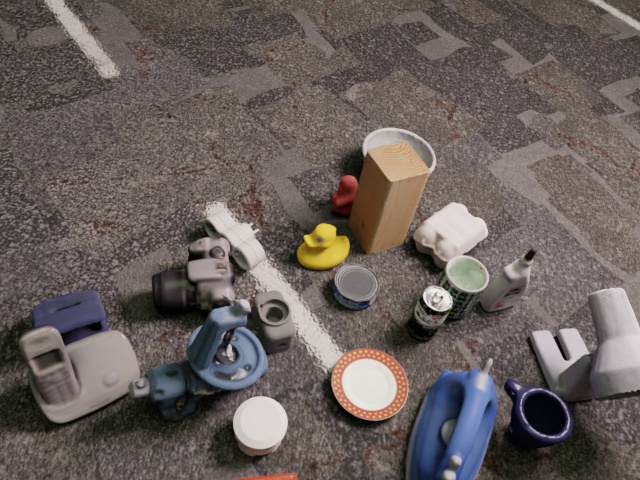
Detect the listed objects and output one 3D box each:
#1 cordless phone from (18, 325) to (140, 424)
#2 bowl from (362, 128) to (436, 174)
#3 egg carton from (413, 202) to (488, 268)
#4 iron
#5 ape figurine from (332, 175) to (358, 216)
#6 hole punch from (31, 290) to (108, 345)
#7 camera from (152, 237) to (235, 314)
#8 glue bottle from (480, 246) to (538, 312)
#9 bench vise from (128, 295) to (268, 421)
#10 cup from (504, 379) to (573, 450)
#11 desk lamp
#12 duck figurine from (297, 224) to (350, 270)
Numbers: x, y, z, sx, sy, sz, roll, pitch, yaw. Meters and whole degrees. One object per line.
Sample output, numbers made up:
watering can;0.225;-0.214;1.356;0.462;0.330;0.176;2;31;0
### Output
cordless phone;-0.344;0.171;0.822;0.148;0.185;0.094;-25;59;-28
bowl;0.169;-0.170;1.279;0.167;0.075;0.167;6;50;-6
egg carton;0.266;-0.012;1.169;0.151;0.069;0.107;-33;63;-32
iron;0.202;0.299;0.850;0.118;0.141;0.259;24;50;10
ape figurine;0.056;-0.098;1.185;0.076;0.092;0.078;34;53;17
hole punch;-0.400;0.126;0.911;0.109;0.091;0.101;-19;56;-24
camera;-0.219;0.065;0.991;0.137;0.101;0.143;-4;52;-14
glue bottle;0.357;0.069;1.052;0.078;0.173;0.037;-14;54;-21
bench vise;-0.163;0.178;0.828;0.121;0.220;0.208;41;55;22
cup;0.330;0.286;0.917;0.092;0.095;0.117;-29;61;-30
desk lamp;0.460;0.190;0.944;0.118;0.213;0.203;-2;51;-12
duck figurine;0.010;0.004;1.096;0.105;0.086;0.077;-11;53;-19
